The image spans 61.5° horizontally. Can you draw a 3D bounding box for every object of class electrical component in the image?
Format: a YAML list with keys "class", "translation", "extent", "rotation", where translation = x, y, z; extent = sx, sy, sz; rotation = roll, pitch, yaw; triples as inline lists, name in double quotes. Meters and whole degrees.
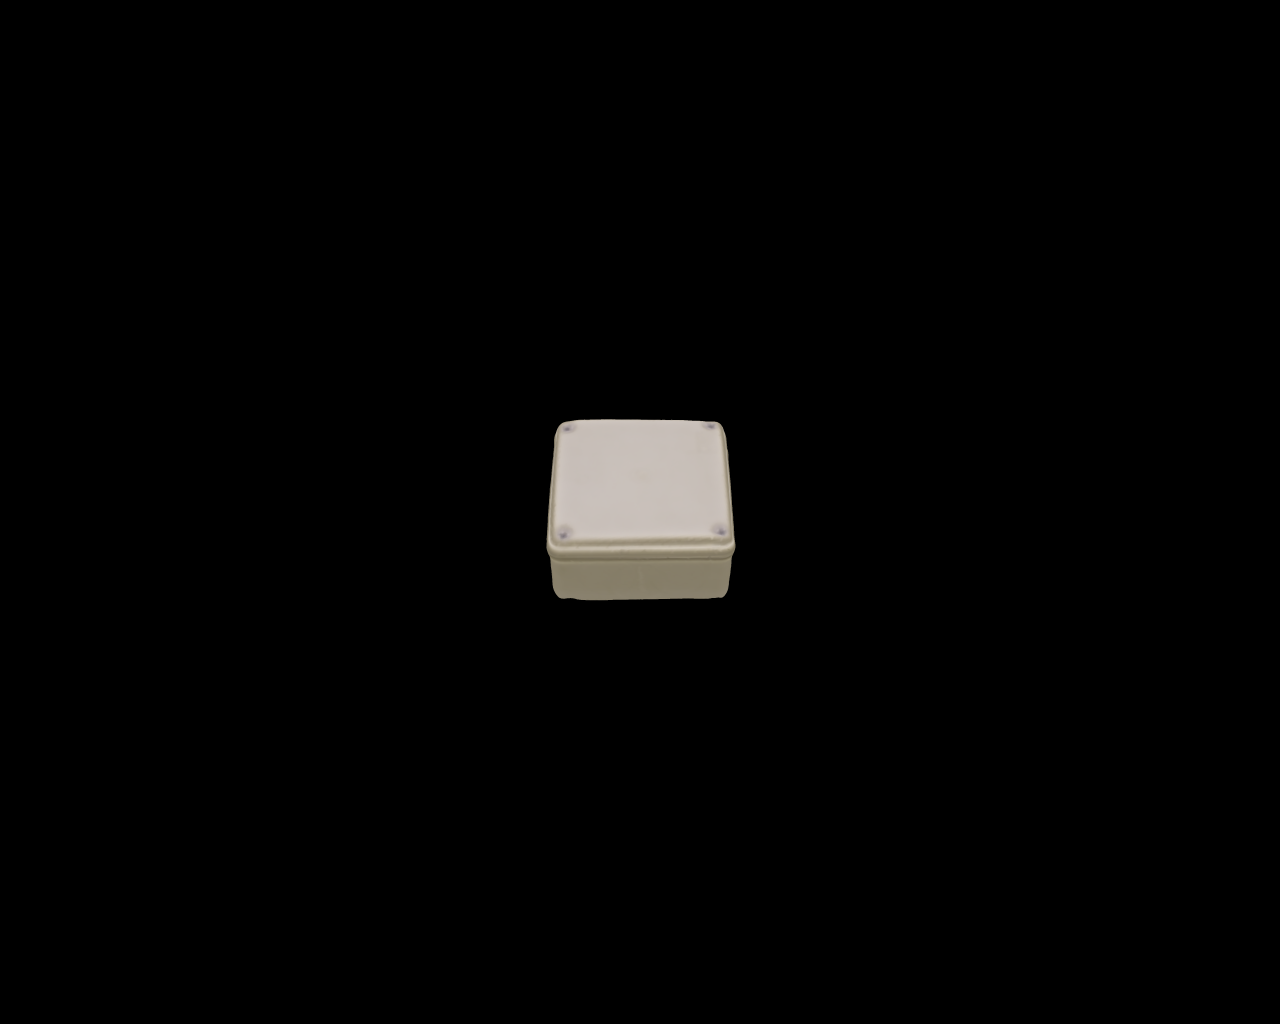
- class: "electrical component"
  translation: [0.001, -0.003, 0.650]
  extent: [0.109, 0.109, 0.056]
  rotation: [0, -43, 0]
